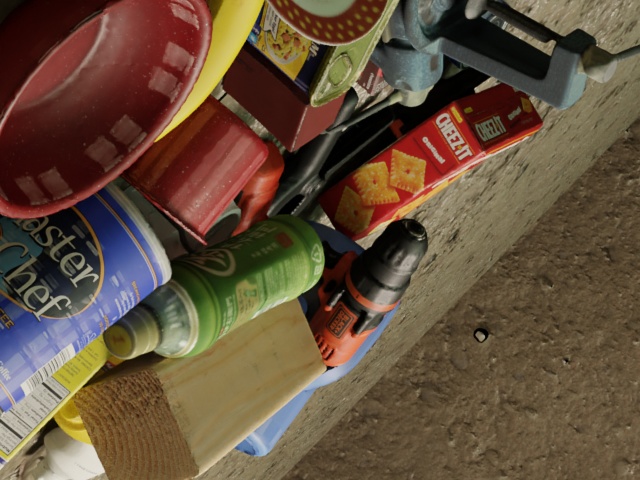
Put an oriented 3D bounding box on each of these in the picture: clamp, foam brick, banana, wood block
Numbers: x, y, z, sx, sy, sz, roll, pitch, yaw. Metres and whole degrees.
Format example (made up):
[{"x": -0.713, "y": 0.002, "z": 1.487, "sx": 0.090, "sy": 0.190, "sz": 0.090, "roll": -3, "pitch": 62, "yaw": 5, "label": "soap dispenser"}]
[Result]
[{"x": 0.141, "y": -0.162, "z": 1.219, "sx": 0.171, "sy": 0.039, "sz": 0.120, "roll": -31, "pitch": 170, "yaw": -17, "label": "clamp"}, {"x": -0.025, "y": -0.116, "z": 0.790, "sx": 0.051, "sy": 0.078, "sz": 0.053, "roll": -35, "pitch": 161, "yaw": -36, "label": "foam brick"}, {"x": -0.076, "y": -0.133, "z": 0.671, "sx": 0.069, "sy": 0.037, "sz": 0.198, "roll": 7, "pitch": 122, "yaw": -41, "label": "banana"}, {"x": -0.009, "y": -0.067, "z": 1.053, "sx": 0.210, "sy": 0.036, "sz": 0.164, "roll": -49, "pitch": 166, "yaw": 18, "label": "clamp"}, {"x": -0.091, "y": 0.116, "z": 0.875, "sx": 0.091, "sy": 0.090, "sz": 0.205, "roll": -20, "pitch": -175, "yaw": 31, "label": "wood block"}]

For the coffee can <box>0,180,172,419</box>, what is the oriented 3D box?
[{"x": -0.181, "y": 0.029, "z": 0.679, "sx": 0.140, "sy": 0.103, "sz": 0.103, "roll": -41, "pitch": 165, "yaw": -22, "label": "coffee can"}]

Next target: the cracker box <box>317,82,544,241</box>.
[{"x": 0.124, "y": -0.088, "z": 1.197, "sx": 0.214, "sy": 0.072, "sz": 0.163, "roll": -33, "pitch": 177, "yaw": 38, "label": "cracker box"}]

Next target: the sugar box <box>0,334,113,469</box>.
[{"x": -0.223, "y": 0.110, "z": 0.818, "sx": 0.176, "sy": 0.048, "sz": 0.093, "roll": -48, "pitch": -159, "yaw": -2, "label": "sugar box"}]

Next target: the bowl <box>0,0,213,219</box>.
[{"x": -0.135, "y": -0.089, "z": 0.586, "sx": 0.162, "sy": 0.055, "sz": 0.162, "roll": -43, "pitch": 166, "yaw": -14, "label": "bowl"}]

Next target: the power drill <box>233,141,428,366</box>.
[{"x": -0.006, "y": 0.001, "z": 0.941, "sx": 0.057, "sy": 0.188, "sz": 0.185, "roll": -30, "pitch": 159, "yaw": -46, "label": "power drill"}]

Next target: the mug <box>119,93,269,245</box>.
[{"x": -0.092, "y": -0.057, "z": 0.754, "sx": 0.081, "sy": 0.093, "sz": 0.117, "roll": -51, "pitch": -172, "yaw": -4, "label": "mug"}]

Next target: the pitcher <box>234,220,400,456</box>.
[{"x": -0.031, "y": 0.109, "z": 1.146, "sx": 0.242, "sy": 0.145, "sz": 0.149, "roll": -55, "pitch": 179, "yaw": -23, "label": "pitcher"}]

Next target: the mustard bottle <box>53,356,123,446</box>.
[{"x": -0.186, "y": 0.135, "z": 0.912, "sx": 0.058, "sy": 0.096, "sz": 0.191, "roll": -41, "pitch": 175, "yaw": 1, "label": "mustard bottle"}]

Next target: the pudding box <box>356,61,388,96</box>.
[{"x": 0.082, "y": -0.193, "z": 0.969, "sx": 0.113, "sy": 0.039, "sz": 0.090, "roll": -39, "pitch": 164, "yaw": -28, "label": "pudding box"}]

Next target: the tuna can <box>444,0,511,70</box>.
[{"x": 0.166, "y": -0.225, "z": 1.142, "sx": 0.086, "sy": 0.034, "sz": 0.086, "roll": -43, "pitch": 166, "yaw": -14, "label": "tuna can"}]

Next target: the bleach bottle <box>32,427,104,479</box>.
[{"x": -0.190, "y": 0.154, "z": 1.057, "sx": 0.251, "sy": 0.068, "sz": 0.102, "roll": -42, "pitch": 131, "yaw": 4, "label": "bleach bottle"}]

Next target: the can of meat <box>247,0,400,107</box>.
[{"x": -0.004, "y": -0.157, "z": 0.724, "sx": 0.057, "sy": 0.084, "sz": 0.102, "roll": -34, "pitch": 161, "yaw": -42, "label": "can of meat"}]
